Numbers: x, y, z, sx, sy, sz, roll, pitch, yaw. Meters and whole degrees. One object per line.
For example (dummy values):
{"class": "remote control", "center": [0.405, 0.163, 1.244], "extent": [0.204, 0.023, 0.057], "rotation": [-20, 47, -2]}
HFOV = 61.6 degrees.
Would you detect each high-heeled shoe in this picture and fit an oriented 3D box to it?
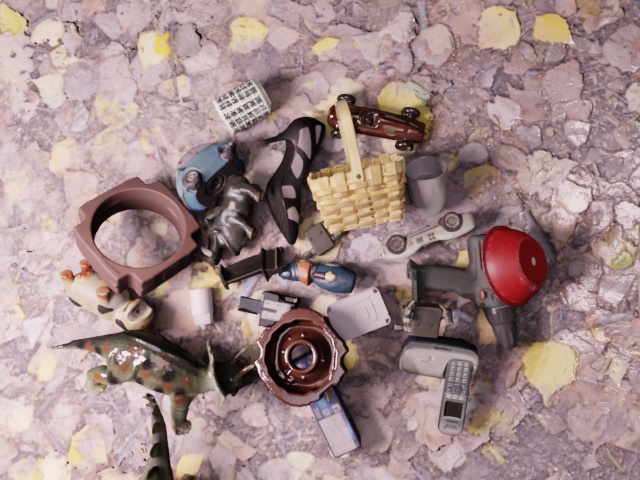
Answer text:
{"class": "high-heeled shoe", "center": [-0.035, -0.124, 1.104], "extent": [0.145, 0.086, 0.248], "rotation": [-16, 102, -26]}

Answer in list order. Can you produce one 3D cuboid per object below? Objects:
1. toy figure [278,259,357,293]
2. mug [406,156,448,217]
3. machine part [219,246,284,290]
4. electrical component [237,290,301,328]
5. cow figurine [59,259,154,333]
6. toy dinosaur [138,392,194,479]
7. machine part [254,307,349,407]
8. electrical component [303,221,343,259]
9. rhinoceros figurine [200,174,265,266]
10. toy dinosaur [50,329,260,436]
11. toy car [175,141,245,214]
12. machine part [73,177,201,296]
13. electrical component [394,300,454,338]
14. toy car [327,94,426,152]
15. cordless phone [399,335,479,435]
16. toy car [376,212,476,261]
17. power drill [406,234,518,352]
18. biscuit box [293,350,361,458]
{"class": "toy figure", "center": [-0.006, 0.071, 1.077], "extent": [0.155, 0.064, 0.058], "rotation": [12, 50, 8]}
{"class": "mug", "center": [0.207, -0.105, 1.063], "extent": [0.081, 0.110, 0.107], "rotation": [-17, 128, -5]}
{"class": "machine part", "center": [-0.138, 0.058, 1.086], "extent": [0.139, 0.039, 0.084], "rotation": [-18, 43, 11]}
{"class": "electrical component", "center": [-0.103, 0.141, 1.084], "extent": [0.119, 0.047, 0.074], "rotation": [7, 86, 4]}
{"class": "cow figurine", "center": [-0.420, 0.129, 1.079], "extent": [0.195, 0.085, 0.127], "rotation": [21, 131, 17]}
{"class": "toy dinosaur", "center": [-0.305, 0.495, 0.989], "extent": [0.105, 0.198, 0.471], "rotation": [0, 91, 1]}
{"class": "machine part", "center": [-0.033, 0.219, 1.010], "extent": [0.179, 0.056, 0.179], "rotation": [-2, 78, 11]}
{"class": "electrical component", "center": [-0.002, -0.003, 1.102], "extent": [0.094, 0.021, 0.063], "rotation": [-34, 84, 1]}
{"class": "rhinoceros figurine", "center": [-0.180, -0.037, 1.081], "extent": [0.112, 0.073, 0.190], "rotation": [20, 96, -2]}
{"class": "toy dinosaur", "center": [-0.312, 0.233, 1.015], "extent": [0.405, 0.131, 0.192], "rotation": [22, 117, -7]}
{"class": "toy car", "center": [-0.235, -0.142, 1.090], "extent": [0.103, 0.109, 0.161], "rotation": [36, 79, 23]}
{"class": "machine part", "center": [-0.354, -0.007, 1.052], "extent": [0.201, 0.087, 0.201], "rotation": [-38, 82, -31]}
{"class": "electrical component", "center": [0.194, 0.145, 0.995], "extent": [0.102, 0.045, 0.078], "rotation": [10, 104, 1]}
{"class": "toy car", "center": [0.114, -0.240, 1.099], "extent": [0.202, 0.053, 0.089], "rotation": [13, 83, 6]}
{"class": "cordless phone", "center": [0.222, 0.276, 1.038], "extent": [0.147, 0.089, 0.184], "rotation": [7, 90, 4]}
{"class": "toy car", "center": [0.207, -0.004, 1.062], "extent": [0.202, 0.073, 0.056], "rotation": [-23, 84, 2]}
{"class": "power drill", "center": [0.275, 0.107, 1.049], "extent": [0.207, 0.086, 0.232], "rotation": [-4, 86, 8]}
{"class": "biscuit box", "center": [0.011, 0.316, 1.056], "extent": [0.059, 0.063, 0.202], "rotation": [-26, 84, 2]}
